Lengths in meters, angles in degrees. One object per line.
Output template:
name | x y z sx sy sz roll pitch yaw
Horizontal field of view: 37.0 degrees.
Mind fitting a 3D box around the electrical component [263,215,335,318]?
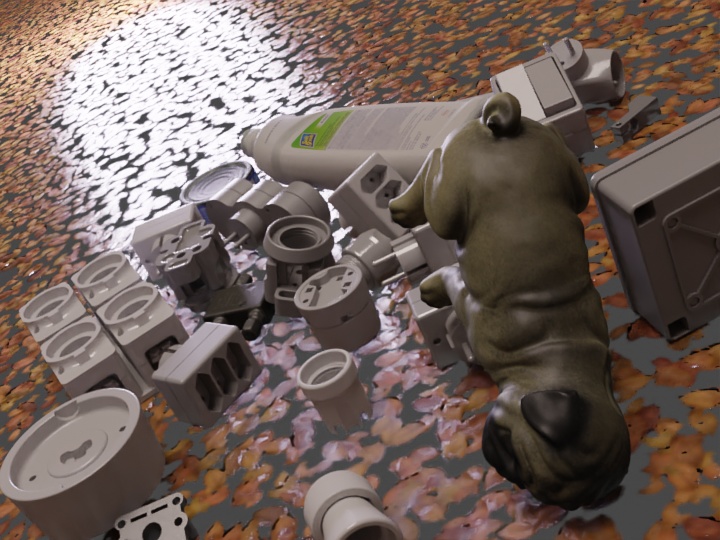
electrical component | -0.049 -0.008 0.877 0.058 0.057 0.078 7 36 9

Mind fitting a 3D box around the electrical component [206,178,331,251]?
electrical component | -0.098 -0.043 0.997 0.138 0.052 0.074 7 42 46

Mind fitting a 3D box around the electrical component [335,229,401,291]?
electrical component | 0.000 0.000 0.857 0.062 0.043 0.043 -40 31 -21

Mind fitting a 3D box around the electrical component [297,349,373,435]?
electrical component | -0.016 0.083 0.727 0.040 0.046 0.040 -20 29 11

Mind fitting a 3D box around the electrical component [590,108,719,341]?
electrical component | 0.212 -0.030 0.667 0.109 0.108 0.056 -28 31 -4

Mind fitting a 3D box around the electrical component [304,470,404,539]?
electrical component | -0.005 0.146 0.614 0.045 0.045 0.055 -30 28 -7

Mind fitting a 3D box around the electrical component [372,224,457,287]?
electrical component | 0.048 -0.012 0.814 0.077 0.065 0.047 -25 29 2

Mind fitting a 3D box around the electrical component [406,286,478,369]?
electrical component | 0.075 0.038 0.728 0.066 0.047 0.076 -24 28 3

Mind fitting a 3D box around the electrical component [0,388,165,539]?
electrical component | -0.189 0.141 0.754 0.108 0.060 0.108 -20 29 11

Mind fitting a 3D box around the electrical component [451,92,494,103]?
electrical component | 0.123 -0.142 0.993 0.081 0.043 0.043 -10 32 27

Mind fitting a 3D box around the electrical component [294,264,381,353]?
electrical component | -0.015 0.031 0.813 0.055 0.047 0.055 -20 29 11

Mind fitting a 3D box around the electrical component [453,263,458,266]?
electrical component | 0.093 0.005 0.781 0.061 0.035 0.035 -20 29 7

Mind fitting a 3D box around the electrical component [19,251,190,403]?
electrical component | -0.222 0.052 0.932 0.105 0.060 0.186 -34 29 -15

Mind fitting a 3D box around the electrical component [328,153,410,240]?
electrical component | 0.007 -0.049 0.919 0.047 0.065 0.077 -47 6 -35

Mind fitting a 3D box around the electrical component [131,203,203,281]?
electrical component | -0.180 -0.018 1.028 0.066 0.047 0.076 -21 29 8

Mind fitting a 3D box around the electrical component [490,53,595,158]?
electrical component | 0.155 -0.130 0.910 0.062 0.061 0.096 -22 49 8

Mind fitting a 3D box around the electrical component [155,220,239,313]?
electrical component | -0.142 0.000 0.957 0.058 0.057 0.078 -18 29 15

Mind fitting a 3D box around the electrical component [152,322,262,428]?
electrical component | -0.129 0.078 0.827 0.077 0.047 0.065 4 40 43

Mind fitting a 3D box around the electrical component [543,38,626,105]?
electrical component | 0.190 -0.181 0.969 0.077 0.079 0.043 -7 56 31
